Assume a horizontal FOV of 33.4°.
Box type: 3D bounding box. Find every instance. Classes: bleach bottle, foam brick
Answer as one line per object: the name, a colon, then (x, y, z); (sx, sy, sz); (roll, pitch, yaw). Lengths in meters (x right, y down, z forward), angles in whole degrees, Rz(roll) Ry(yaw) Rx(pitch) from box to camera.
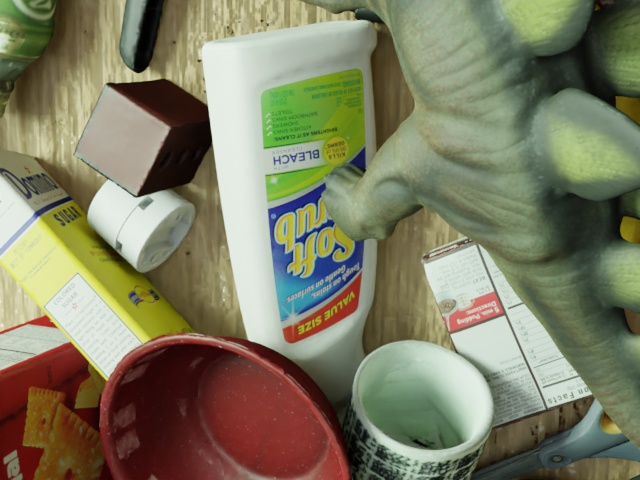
bleach bottle: (-0.004, 0.001, 0.642); (0.102, 0.068, 0.251); (-14, 106, -23)
foam brick: (-0.106, -0.065, 0.666); (0.051, 0.078, 0.053); (33, 110, 10)

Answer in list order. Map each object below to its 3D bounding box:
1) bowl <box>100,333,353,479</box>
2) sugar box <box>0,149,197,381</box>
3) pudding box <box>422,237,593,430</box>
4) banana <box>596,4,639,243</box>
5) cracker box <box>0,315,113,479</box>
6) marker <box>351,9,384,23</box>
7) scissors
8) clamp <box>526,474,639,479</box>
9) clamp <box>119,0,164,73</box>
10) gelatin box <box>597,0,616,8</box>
bowl: (-0.045, 0.116, 0.615); (0.162, 0.055, 0.162); (11, 116, 22)
sugar box: (-0.160, 0.016, 0.688); (0.048, 0.093, 0.176); (-42, 84, 6)
pudding box: (0.121, 0.044, 0.625); (0.090, 0.039, 0.113); (-22, 93, 20)
banana: (0.143, -0.074, 0.588); (0.069, 0.037, 0.198); (-29, 103, 4)
cracker box: (-0.201, 0.150, 0.660); (0.072, 0.213, 0.164); (4, 100, 19)
marker: (0.075, -0.130, 0.623); (0.121, 0.020, 0.020); (12, 102, 17)
scissors: (0.160, 0.129, 0.632); (0.096, 0.016, 0.202); (28, 132, -19)
clamp: (0.159, 0.168, 0.625); (0.172, 0.039, 0.120); (3, 110, 17)
clamp: (-0.090, -0.213, 0.649); (0.165, 0.036, 0.210); (-24, 99, 21)
gelatin box: (0.155, -0.160, 0.561); (0.089, 0.073, 0.030); (45, 67, 7)
